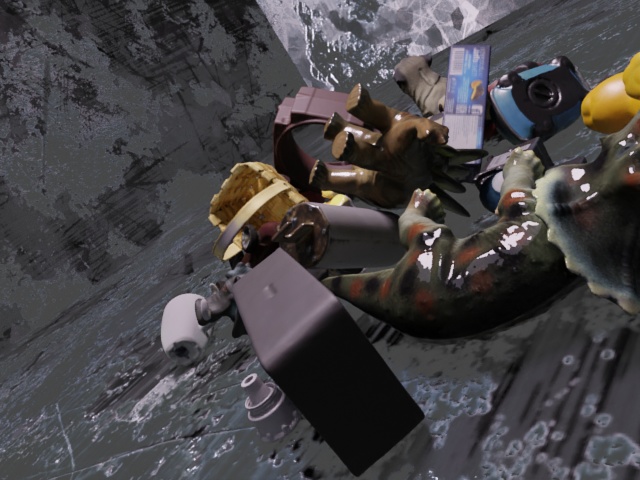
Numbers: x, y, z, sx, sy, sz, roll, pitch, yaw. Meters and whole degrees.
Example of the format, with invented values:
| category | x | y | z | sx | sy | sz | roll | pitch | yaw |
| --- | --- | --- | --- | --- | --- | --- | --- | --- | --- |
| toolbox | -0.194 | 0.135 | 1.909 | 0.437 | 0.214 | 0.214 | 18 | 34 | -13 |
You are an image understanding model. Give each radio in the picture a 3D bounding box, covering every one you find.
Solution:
| category | x | y | z | sx | sy | sz | roll | pitch | yaw |
| --- | --- | --- | --- | --- | --- | --- | --- | --- | --- |
| radio | -0.005 | 0.092 | 0.476 | 0.073 | 0.131 | 0.230 | -38 | 15 | -5 |

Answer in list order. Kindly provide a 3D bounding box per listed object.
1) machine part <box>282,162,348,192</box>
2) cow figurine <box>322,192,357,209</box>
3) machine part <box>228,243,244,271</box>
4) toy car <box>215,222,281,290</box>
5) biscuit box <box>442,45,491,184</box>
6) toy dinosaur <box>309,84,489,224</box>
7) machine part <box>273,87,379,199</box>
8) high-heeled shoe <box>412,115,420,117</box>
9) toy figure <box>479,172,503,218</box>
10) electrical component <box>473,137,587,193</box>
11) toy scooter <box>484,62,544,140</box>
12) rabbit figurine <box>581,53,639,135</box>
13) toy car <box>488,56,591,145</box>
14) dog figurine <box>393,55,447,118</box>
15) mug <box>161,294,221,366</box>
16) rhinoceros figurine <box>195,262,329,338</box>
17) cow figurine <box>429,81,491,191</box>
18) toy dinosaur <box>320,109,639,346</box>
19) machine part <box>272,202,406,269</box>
| category | x | y | z | sx | sy | sz | roll | pitch | yaw |
| --- | --- | --- | --- | --- | --- | --- | --- | --- | --- |
| machine part | -0.007 | -0.133 | 1.207 | 0.179 | 0.056 | 0.179 | -13 | -2 | 0 |
| cow figurine | -0.003 | -0.003 | 0.867 | 0.167 | 0.098 | 0.068 | -42 | 36 | 6 |
| machine part | -0.151 | 0.063 | 0.996 | 0.039 | 0.084 | 0.139 | -7 | 25 | -1 |
| toy car | -0.091 | 0.047 | 0.787 | 0.089 | 0.053 | 0.202 | 4 | -41 | -31 |
| biscuit box | 0.209 | -0.184 | 0.777 | 0.059 | 0.062 | 0.202 | 5 | 70 | 15 |
| toy dinosaur | 0.090 | -0.085 | 0.696 | 0.471 | 0.198 | 0.105 | -175 | 106 | -83 |
| machine part | 0.015 | -0.176 | 1.017 | 0.201 | 0.201 | 0.087 | 13 | 51 | 6 |
| high-heeled shoe | 0.183 | -0.206 | 1.091 | 0.145 | 0.086 | 0.249 | -36 | 21 | 57 |
| toy figure | 0.234 | -0.046 | 0.579 | 0.155 | 0.058 | 0.064 | 19 | 92 | 69 |
| electrical component | 0.261 | -0.089 | 0.670 | 0.119 | 0.047 | 0.075 | -18 | 22 | 48 |
| toy scooter | 0.324 | -0.236 | 0.939 | 0.135 | 0.075 | 0.184 | -14 | -20 | -48 |
| rabbit figurine | 0.345 | -0.147 | 0.538 | 0.162 | 0.121 | 0.173 | -30 | 14 | -6 |
| toy car | 0.314 | -0.195 | 0.795 | 0.162 | 0.109 | 0.103 | -29 | -8 | -16 |
| dog figurine | 0.254 | -0.292 | 1.040 | 0.172 | 0.190 | 0.121 | -29 | 16 | 11 |
| mug | -0.197 | 0.140 | 0.838 | 0.110 | 0.080 | 0.107 | -28 | 27 | 7 |
| rhinoceros figurine | -0.074 | 0.077 | 0.709 | 0.190 | 0.112 | 0.073 | -21 | 20 | 13 |
| cow figurine | 0.217 | -0.174 | 0.857 | 0.127 | 0.085 | 0.195 | -12 | 51 | 37 |
| toy dinosaur | 0.134 | 0.025 | 0.459 | 0.405 | 0.131 | 0.192 | -32 | 13 | 28 |
| machine part | 0.033 | -0.002 | 0.653 | 0.079 | 0.079 | 0.243 | -21 | -13 | 38 |
